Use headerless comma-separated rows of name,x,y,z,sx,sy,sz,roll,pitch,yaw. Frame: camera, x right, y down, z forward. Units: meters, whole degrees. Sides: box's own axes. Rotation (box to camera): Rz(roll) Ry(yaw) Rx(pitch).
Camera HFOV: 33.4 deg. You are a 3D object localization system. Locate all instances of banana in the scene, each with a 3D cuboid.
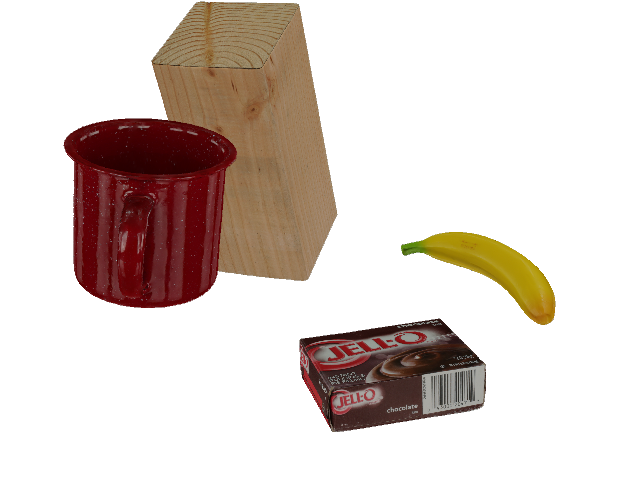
banana,0.169,0.031,1.048,0.069,0.037,0.198,-37,37,-22

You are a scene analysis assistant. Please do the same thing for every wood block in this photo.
wood block,-0.054,-0.076,0.850,0.090,0.206,0.090,6,43,20

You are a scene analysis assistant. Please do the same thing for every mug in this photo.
mug,-0.095,-0.010,0.584,0.093,0.081,0.117,4,24,-5

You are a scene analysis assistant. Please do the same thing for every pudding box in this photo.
pudding box,0.049,0.093,0.754,0.113,0.039,0.090,-5,18,-13
